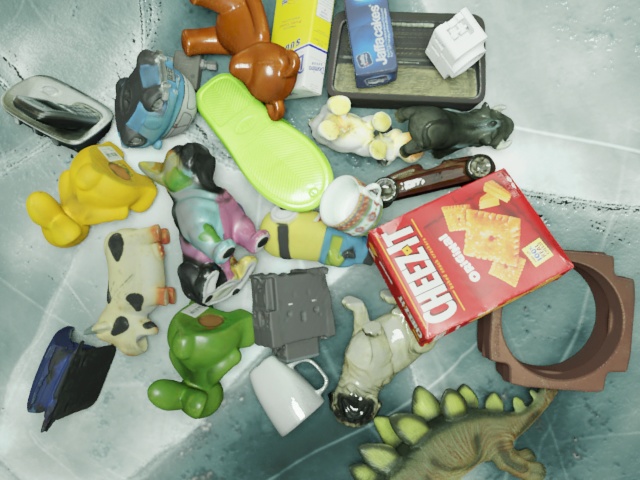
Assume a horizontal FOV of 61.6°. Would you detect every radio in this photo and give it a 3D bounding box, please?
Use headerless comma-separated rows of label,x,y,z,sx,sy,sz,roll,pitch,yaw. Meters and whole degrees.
radio,0.128,-0.265,0.803,0.230,0.073,0.131,3,91,1

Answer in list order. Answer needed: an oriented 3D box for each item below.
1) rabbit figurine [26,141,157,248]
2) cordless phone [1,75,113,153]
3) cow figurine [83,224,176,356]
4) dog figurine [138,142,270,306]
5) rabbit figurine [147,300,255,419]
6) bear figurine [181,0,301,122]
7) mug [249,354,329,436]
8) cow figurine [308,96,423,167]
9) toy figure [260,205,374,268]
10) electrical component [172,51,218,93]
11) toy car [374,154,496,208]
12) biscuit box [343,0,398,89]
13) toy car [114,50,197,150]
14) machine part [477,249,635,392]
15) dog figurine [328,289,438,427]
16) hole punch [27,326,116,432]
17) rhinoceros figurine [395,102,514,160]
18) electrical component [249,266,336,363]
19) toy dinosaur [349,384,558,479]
rabbit figurine,-0.351,-0.045,0.797,0.173,0.162,0.122,-39,102,19
cordless phone,-0.401,-0.188,0.768,0.147,0.184,0.088,29,96,1
cow figurine,-0.288,0.079,0.815,0.127,0.085,0.194,-5,88,2
dog figurine,-0.185,-0.033,0.799,0.219,0.108,0.191,48,129,21
rabbit figurine,-0.168,0.195,0.785,0.121,0.159,0.170,10,110,10
bear figurine,-0.112,-0.266,0.762,0.132,0.120,0.196,-3,54,-26
mug,-0.049,0.220,0.811,0.109,0.081,0.107,-43,80,5
cow figurine,0.068,-0.151,0.806,0.167,0.098,0.068,18,85,-17
toy figure,-0.002,-0.001,0.807,0.180,0.082,0.089,17,89,-1
electrical component,-0.208,-0.261,0.841,0.094,0.021,0.063,6,91,1
toy car,0.158,-0.089,0.797,0.202,0.089,0.053,-12,90,3
biscuit box,0.064,-0.317,0.741,0.059,0.063,0.202,-9,87,4
toy car,-0.238,-0.204,0.799,0.162,0.103,0.109,-31,66,44
machine part,0.342,0.112,0.793,0.201,0.087,0.201,4,92,2
dog figurine,0.103,0.184,0.809,0.172,0.121,0.190,0,113,-9
hole punch,-0.388,0.197,0.808,0.092,0.115,0.142,25,91,10
rhinoceros figurine,0.194,-0.159,0.758,0.190,0.112,0.073,-6,87,-35
electrical component,-0.039,0.109,0.795,0.115,0.058,0.134,-7,90,-33
toy dinosaur,0.158,0.337,0.796,0.471,0.105,0.198,-35,82,-7
